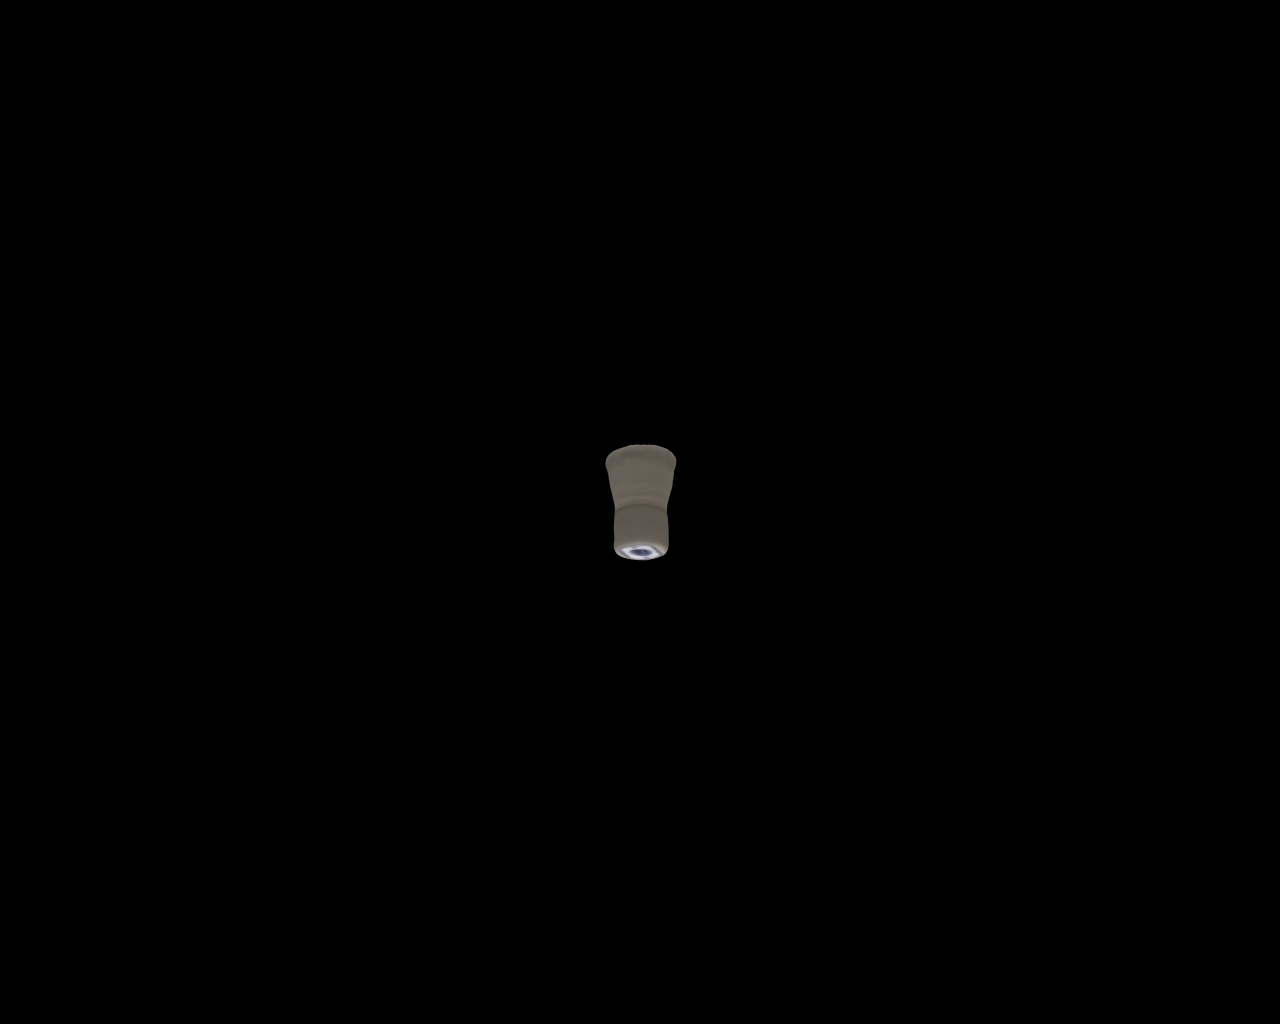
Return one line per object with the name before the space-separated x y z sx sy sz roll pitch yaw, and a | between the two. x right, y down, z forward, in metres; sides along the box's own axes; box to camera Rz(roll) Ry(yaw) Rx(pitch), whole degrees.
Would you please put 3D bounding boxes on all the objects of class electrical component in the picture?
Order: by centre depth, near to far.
electrical component | 0.001 -0.003 0.650 0.044 0.065 0.044 0 -22 0
